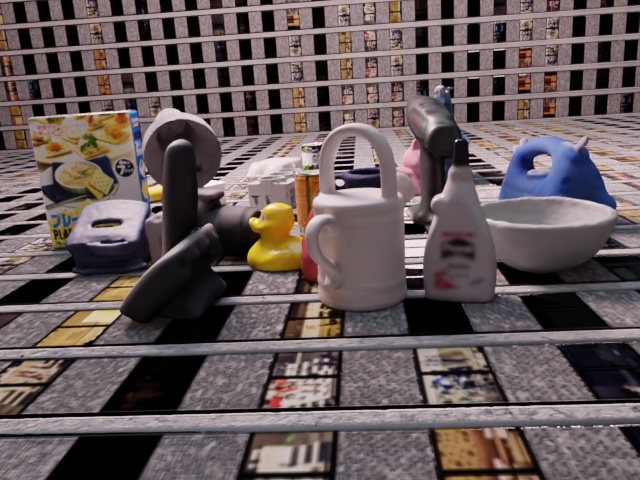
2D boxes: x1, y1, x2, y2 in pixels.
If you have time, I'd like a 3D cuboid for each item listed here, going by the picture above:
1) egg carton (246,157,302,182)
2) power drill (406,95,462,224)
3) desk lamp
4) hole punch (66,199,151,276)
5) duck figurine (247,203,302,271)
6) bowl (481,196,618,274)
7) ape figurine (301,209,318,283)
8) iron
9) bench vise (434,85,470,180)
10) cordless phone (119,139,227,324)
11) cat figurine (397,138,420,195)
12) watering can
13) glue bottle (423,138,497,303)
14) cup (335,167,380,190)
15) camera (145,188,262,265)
[{"bbox_3d":[-0.104,-0.160,1.391,0.107,0.069,0.151,3,17,25],"label":"egg carton"},{"bbox_3d":[0.185,-0.140,0.977,0.075,0.208,0.229,-4,15,-3],"label":"power drill"},{"bbox_3d":[-0.234,-0.112,0.962,0.118,0.214,0.202,-9,16,-18],"label":"desk lamp"},{"bbox_3d":[-0.296,-0.006,0.818,0.108,0.091,0.101,-4,15,0],"label":"hole punch"},{"bbox_3d":[-0.050,-0.007,0.775,0.104,0.086,0.078,1,16,15],"label":"duck figurine"},{"bbox_3d":[0.270,-0.002,0.701,0.167,0.075,0.167,-3,15,1],"label":"bowl"},{"bbox_3d":[0.007,0.003,0.713,0.076,0.092,0.077,-17,20,-40],"label":"ape figurine"},{"bbox_3d":[0.363,-0.108,0.944,0.119,0.141,0.258,-7,15,-11],"label":"iron"},{"bbox_3d":[0.280,-0.245,1.328,0.121,0.220,0.207,-2,15,6],"label":"bench vise"},{"bbox_3d":[-0.166,-0.013,0.632,0.094,0.185,0.147,-3,15,4],"label":"cordless phone"},{"bbox_3d":[0.187,-0.154,1.207,0.128,0.118,0.067,-9,16,-17],"label":"cat figurine"},{"bbox_3d":[0.045,-0.031,0.632,0.100,0.194,0.173,1,16,18],"label":"watering can"},{"bbox_3d":[0.147,-0.020,0.605,0.078,0.173,0.037,0,16,14],"label":"glue bottle"},{"bbox_3d":[0.072,-0.070,0.963,0.117,0.095,0.092,1,16,18],"label":"cup"},{"bbox_3d":[-0.156,-0.021,0.823,0.136,0.101,0.143,2,16,19],"label":"camera"}]
